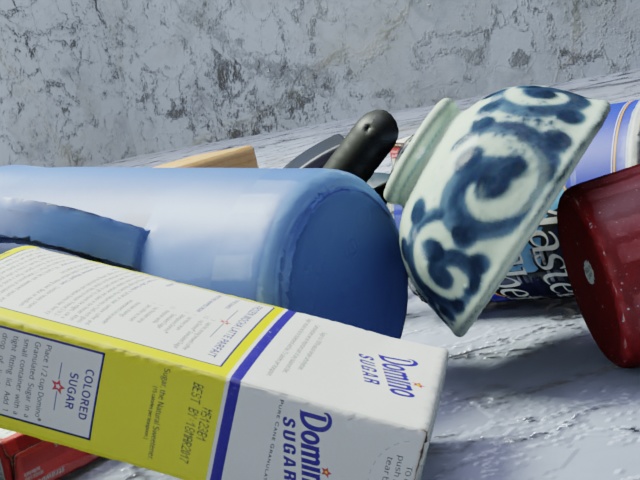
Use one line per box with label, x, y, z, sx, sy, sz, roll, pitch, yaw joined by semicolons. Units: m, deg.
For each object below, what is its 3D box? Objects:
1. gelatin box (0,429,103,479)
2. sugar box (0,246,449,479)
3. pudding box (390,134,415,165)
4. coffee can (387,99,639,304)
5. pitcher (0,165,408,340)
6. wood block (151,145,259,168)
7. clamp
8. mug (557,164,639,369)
gelatin box;-0.140;0.091;0.487;0.089;0.030;0.073;-5;10;36
sugar box;-0.046;0.048;0.383;0.176;0.048;0.093;16;13;8
pudding box;0.106;-0.042;0.795;0.039;0.090;0.113;-2;14;44
coffee can;0.122;-0.018;0.583;0.141;0.103;0.102;-6;11;34
pitcher;-0.088;0.020;0.532;0.243;0.145;0.149;-1;24;38
wood block;-0.150;-0.027;1.040;0.091;0.090;0.205;-6;11;36
clamp;-0.004;0.001;0.651;0.171;0.039;0.120;-42;-28;6
mug;0.154;0.013;0.443;0.081;0.093;0.117;-17;45;0
